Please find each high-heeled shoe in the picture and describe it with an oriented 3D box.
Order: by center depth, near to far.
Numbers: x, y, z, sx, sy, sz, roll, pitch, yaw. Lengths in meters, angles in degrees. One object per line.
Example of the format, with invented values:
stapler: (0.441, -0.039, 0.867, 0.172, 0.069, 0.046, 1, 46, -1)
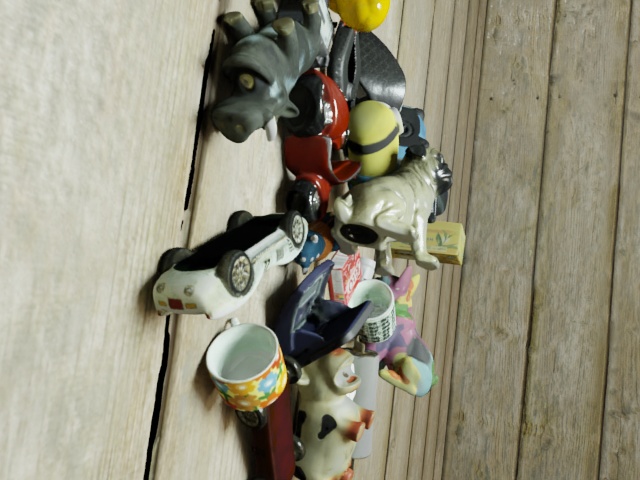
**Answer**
high-heeled shoe: (0.083, -0.213, 0.903, 0.145, 0.086, 0.248, 135, -51, -70)

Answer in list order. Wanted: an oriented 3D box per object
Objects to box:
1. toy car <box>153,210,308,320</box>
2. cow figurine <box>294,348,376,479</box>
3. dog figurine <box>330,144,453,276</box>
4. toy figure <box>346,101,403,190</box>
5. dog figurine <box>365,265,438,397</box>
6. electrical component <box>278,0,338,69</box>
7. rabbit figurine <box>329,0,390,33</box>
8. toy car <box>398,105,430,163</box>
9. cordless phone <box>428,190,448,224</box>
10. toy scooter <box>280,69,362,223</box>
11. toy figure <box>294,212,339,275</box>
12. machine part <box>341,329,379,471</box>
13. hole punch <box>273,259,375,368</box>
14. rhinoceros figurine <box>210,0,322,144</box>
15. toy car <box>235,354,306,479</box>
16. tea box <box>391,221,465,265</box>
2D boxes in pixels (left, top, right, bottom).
toy car: (-0.075, 0.015, 0.506, 0.202, 0.074, 0.056, -41, 129, -61)
cow figurine: (0.004, 0.236, 0.730, 0.085, 0.127, 0.194, -15, 123, -67)
dog figurine: (0.096, -0.069, 0.717, 0.172, 0.121, 0.190, 43, 53, -45)
toy figure: (0.078, -0.118, 0.797, 0.089, 0.082, 0.179, -53, 153, -47)
dog figurine: (0.158, 0.163, 1.021, 0.108, 0.192, 0.219, 32, 80, -60)
electrical component: (-0.020, -0.263, 0.624, 0.119, 0.048, 0.075, 46, 51, -62)
rabbit figurine: (0.035, -0.334, 0.660, 0.162, 0.122, 0.173, 161, -87, -89)
toy car: (0.139, -0.181, 1.008, 0.102, 0.109, 0.162, 106, -7, -51)
cordless phone: (0.176, -0.086, 1.045, 0.184, 0.147, 0.088, -29, 117, -72)
toy scooter: (0.008, -0.117, 0.674, 0.135, 0.075, 0.183, -21, 116, -53)
toy figure: (-0.001, 0.000, 0.723, 0.154, 0.058, 0.064, -28, 114, -60)
machine part: (0.055, 0.269, 0.899, 0.079, 0.079, 0.243, 10, 84, -69)
hole punch: (-0.009, 0.096, 0.683, 0.092, 0.116, 0.142, 49, 28, -3)
rhinoceros figurine: (-0.054, -0.171, 0.537, 0.112, 0.073, 0.190, 89, 17, -44)
toy car: (-0.058, 0.220, 0.626, 0.089, 0.053, 0.201, -42, 138, -47)
tea box: (0.207, 0.002, 1.106, 0.098, 0.170, 0.068, 40, 58, -67)
